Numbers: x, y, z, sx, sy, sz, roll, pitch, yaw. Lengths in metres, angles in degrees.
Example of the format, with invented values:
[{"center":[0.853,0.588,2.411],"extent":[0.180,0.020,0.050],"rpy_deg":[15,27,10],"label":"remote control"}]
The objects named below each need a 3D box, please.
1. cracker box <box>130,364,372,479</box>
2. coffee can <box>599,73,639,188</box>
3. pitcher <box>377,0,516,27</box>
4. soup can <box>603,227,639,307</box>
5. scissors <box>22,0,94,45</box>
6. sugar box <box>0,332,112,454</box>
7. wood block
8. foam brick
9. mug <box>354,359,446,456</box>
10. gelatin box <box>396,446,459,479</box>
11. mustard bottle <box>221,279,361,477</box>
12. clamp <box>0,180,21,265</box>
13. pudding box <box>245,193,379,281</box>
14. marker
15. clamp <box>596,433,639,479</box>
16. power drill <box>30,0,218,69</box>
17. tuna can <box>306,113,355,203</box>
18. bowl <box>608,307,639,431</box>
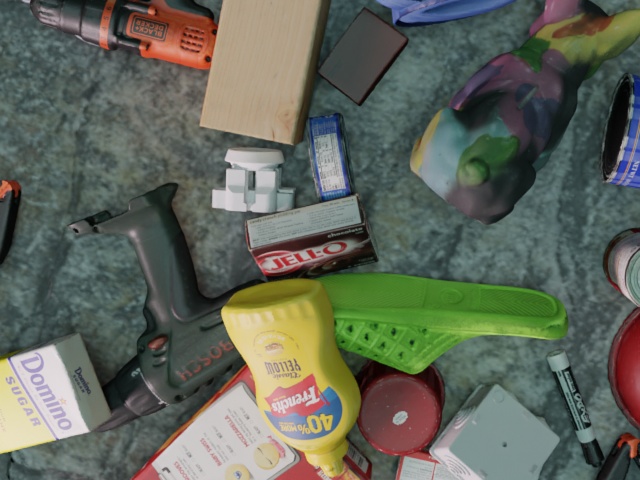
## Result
[{"center":[-0.078,0.242,1.061],"extent":[0.164,0.072,0.214],"rpy_deg":[45,99,0],"label":"cracker box"},{"center":[0.337,-0.090,0.969],"extent":[0.140,0.102,0.103],"rpy_deg":[10,97,4],"label":"coffee can"},{"center":[0.099,-0.318,0.947],"extent":[0.145,0.149,0.243],"rpy_deg":[-12,92,11],"label":"pitcher"},{"center":[0.305,0.027,0.985],"extent":[0.068,0.102,0.068],"rpy_deg":[1,96,4],"label":"soup can"},{"center":[-0.270,-0.257,1.047],"extent":[0.202,0.016,0.096],"rpy_deg":[26,97,1],"label":"scissors"},{"center":[-0.298,0.158,1.055],"extent":[0.176,0.048,0.093],"rpy_deg":[-18,95,29],"label":"sugar box"},{"center":[-0.043,-0.200,0.996],"extent":[0.091,0.090,0.206],"rpy_deg":[12,98,4],"label":"wood block"},{"center":[0.040,-0.173,1.011],"extent":[0.053,0.051,0.078],"rpy_deg":[38,98,0],"label":"foam brick"},{"center":[0.065,0.154,1.031],"extent":[0.117,0.081,0.093],"rpy_deg":[20,98,2],"label":"mug"},{"center":[0.109,0.253,1.066],"extent":[0.073,0.030,0.089],"rpy_deg":[12,97,2],"label":"gelatin box"},{"center":[-0.015,0.131,0.966],"extent":[0.096,0.058,0.191],"rpy_deg":[-10,112,24],"label":"mustard bottle"},{"center":[-0.388,0.010,1.077],"extent":[0.164,0.036,0.210],"rpy_deg":[39,96,1],"label":"clamp"},{"center":[-0.007,0.001,1.015],"extent":[0.113,0.090,0.039],"rpy_deg":[-15,65,6],"label":"pudding box"},{"center":[0.252,0.167,1.048],"extent":[0.020,0.020,0.121],"rpy_deg":[-21,94,7],"label":"marker"},{"center":[0.301,0.279,1.044],"extent":[0.120,0.039,0.171],"rpy_deg":[-15,90,-9],"label":"clamp"},{"center":[-0.166,-0.268,1.006],"extent":[0.184,0.057,0.188],"rpy_deg":[15,95,-3],"label":"power drill"},{"center":[0.011,-0.076,1.008],"extent":[0.034,0.086,0.086],"rpy_deg":[-9,96,5],"label":"tuna can"},{"center":[0.361,0.128,1.016],"extent":[0.162,0.055,0.162],"rpy_deg":[1,96,5],"label":"bowl"}]
